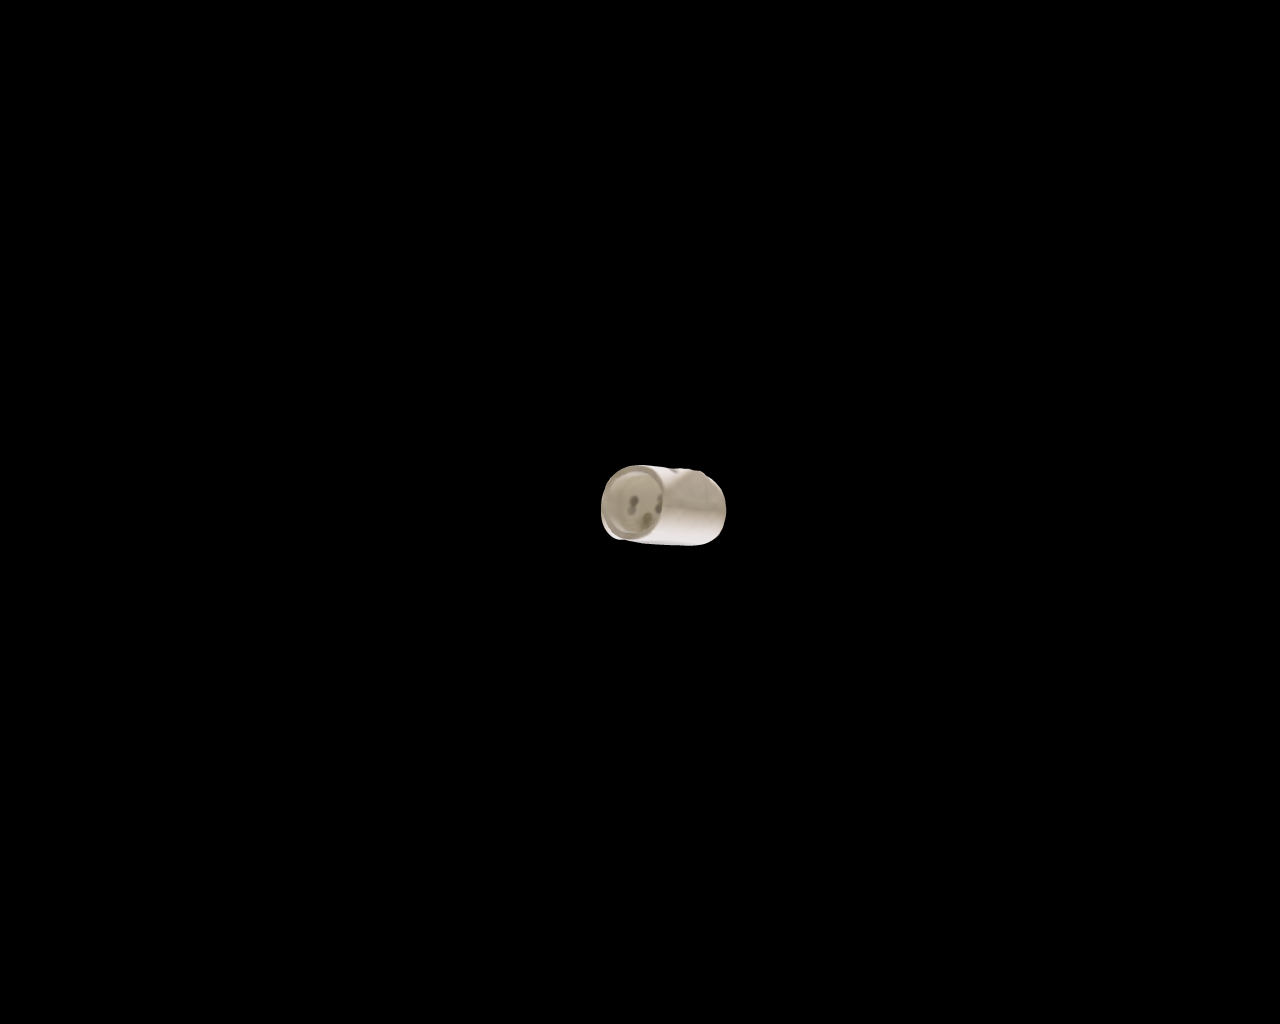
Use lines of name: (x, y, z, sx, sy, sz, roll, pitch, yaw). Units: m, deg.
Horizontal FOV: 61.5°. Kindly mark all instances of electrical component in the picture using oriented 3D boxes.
electrical component: (0.001, -0.003, 0.650, 0.079, 0.044, 0.077, -3, -5, 32)
